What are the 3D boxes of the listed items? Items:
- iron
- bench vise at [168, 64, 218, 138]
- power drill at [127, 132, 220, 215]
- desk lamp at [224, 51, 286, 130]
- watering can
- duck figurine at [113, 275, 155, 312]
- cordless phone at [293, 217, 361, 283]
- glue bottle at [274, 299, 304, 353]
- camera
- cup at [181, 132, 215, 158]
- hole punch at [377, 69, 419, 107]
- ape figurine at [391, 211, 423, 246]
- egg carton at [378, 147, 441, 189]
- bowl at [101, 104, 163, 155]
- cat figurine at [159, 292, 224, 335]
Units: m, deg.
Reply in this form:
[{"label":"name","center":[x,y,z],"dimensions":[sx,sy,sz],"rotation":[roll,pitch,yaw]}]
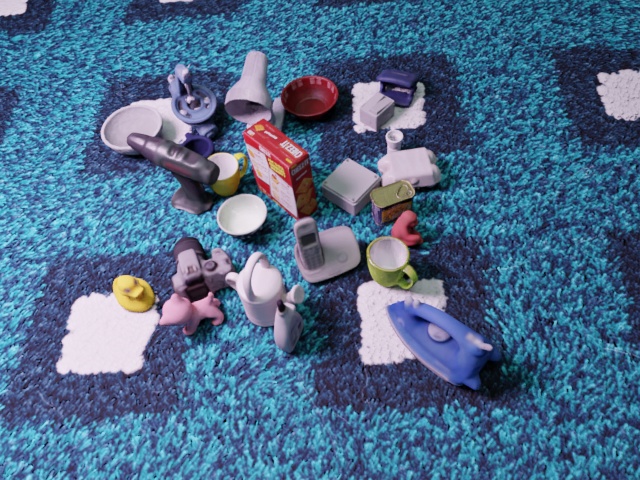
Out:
[{"label":"iron","center":[0.236,0.180,1.155],"dimensions":[0.257,0.141,0.119],"rotation":[33,65,24]},{"label":"bench vise","center":[-0.369,-0.394,1.539],"dimensions":[0.207,0.220,0.122],"rotation":[31,65,23]},{"label":"power drill","center":[-0.342,-0.159,1.390],"dimensions":[0.229,0.209,0.076],"rotation":[16,60,15]},{"label":"desk lamp","center":[-0.165,-0.372,1.511],"dimensions":[0.117,0.214,0.203],"rotation":[4,57,8]},{"label":"watering can","center":[-0.118,0.098,1.209],"dimensions":[0.172,0.194,0.101],"rotation":[-3,56,3]},{"label":"duck figurine","center":[-0.431,0.109,1.295],"dimensions":[0.104,0.086,0.078],"rotation":[27,63,21]},{"label":"cordless phone","center":[0.012,0.005,1.264],"dimensions":[0.147,0.185,0.094],"rotation":[-22,57,-9]},{"label":"glue bottle","center":[-0.070,0.165,1.174],"dimensions":[0.037,0.173,0.078],"rotation":[18,60,16]},{"label":"camera","center":[-0.277,0.050,1.311],"dimensions":[0.143,0.101,0.136],"rotation":[-20,57,-8]},{"label":"cup","center":[-0.317,-0.219,1.495],"dimensions":[0.092,0.095,0.117],"rotation":[-28,59,-13]},{"label":"hole punch","center":[0.215,-0.441,1.594],"dimensions":[0.108,0.091,0.101],"rotation":[16,60,15]},{"label":"ape figurine","center":[0.204,-0.032,1.327],"dimensions":[0.076,0.092,0.078],"rotation":[4,57,8]},{"label":"egg carton","center":[0.223,-0.172,1.430],"dimensions":[0.150,0.069,0.107],"rotation":[-9,56,-1]},{"label":"bowl","center":[-0.504,-0.289,1.570],"dimensions":[0.167,0.075,0.167],"rotation":[-2,57,4]},{"label":"cat figurine","center":[-0.282,0.150,1.236],"dimensions":[0.128,0.118,0.067],"rotation":[-22,57,-9]}]
